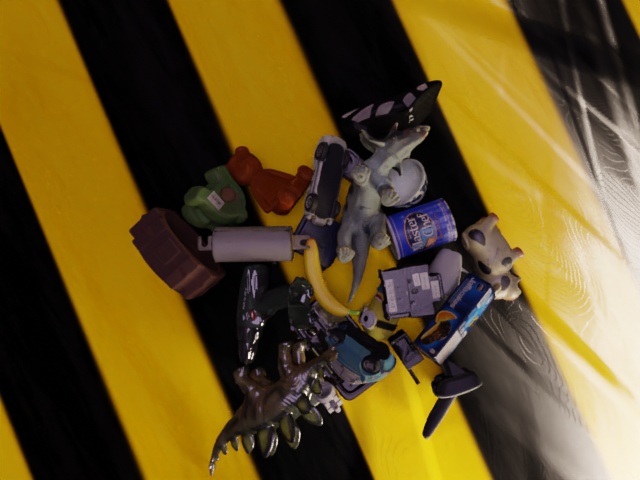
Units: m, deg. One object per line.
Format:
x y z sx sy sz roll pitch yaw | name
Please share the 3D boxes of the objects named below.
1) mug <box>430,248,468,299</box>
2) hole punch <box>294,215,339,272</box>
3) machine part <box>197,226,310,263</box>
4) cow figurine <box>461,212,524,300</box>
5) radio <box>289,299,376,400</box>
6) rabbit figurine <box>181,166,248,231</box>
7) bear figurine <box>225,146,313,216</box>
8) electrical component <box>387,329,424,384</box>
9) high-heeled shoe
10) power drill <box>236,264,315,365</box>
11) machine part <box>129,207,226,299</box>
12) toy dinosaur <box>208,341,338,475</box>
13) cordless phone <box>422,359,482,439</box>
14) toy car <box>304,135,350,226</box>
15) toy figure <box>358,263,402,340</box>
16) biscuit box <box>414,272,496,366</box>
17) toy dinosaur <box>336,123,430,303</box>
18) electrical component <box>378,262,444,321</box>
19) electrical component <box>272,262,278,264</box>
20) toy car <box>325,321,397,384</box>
0.295 0.078 1.222 0.110 0.080 0.107 16 81 15 | mug
-0.003 -0.004 1.233 0.116 0.092 0.142 27 85 -1 | hole punch
-0.142 0.009 1.151 0.243 0.079 0.079 -1 88 1 | machine part
0.391 0.051 1.220 0.127 0.085 0.195 -33 89 -6 | cow figurine
0.041 0.240 1.226 0.131 0.073 0.229 -39 86 -1 | radio
-0.241 -0.073 1.225 0.159 0.170 0.121 40 56 -25 | rabbit figurine
-0.128 -0.148 1.226 0.196 0.132 0.120 40 61 -1 | bear figurine
0.204 0.265 1.221 0.048 0.075 0.119 -35 83 1 | electrical component
0.162 -0.314 1.263 0.249 0.086 0.145 -43 56 -17 | high-heeled shoe
-0.106 0.164 1.195 0.086 0.207 0.232 7 78 -41 | power drill
-0.311 0.030 1.182 0.087 0.201 0.201 -41 88 4 | machine part
-0.115 0.363 1.170 0.471 0.105 0.199 -40 59 30 | toy dinosaur
0.271 0.356 1.177 0.089 0.146 0.184 29 86 10 | cordless phone
0.014 -0.129 1.178 0.073 0.056 0.201 15 83 -28 | toy car
0.161 0.143 1.225 0.089 0.082 0.180 36 86 0 | toy figure
0.290 0.167 1.150 0.063 0.059 0.202 34 80 38 | biscuit box
0.103 -0.076 1.174 0.131 0.192 0.404 18 117 -1 | toy dinosaur
0.198 0.109 1.157 0.134 0.058 0.114 -7 93 -2 | electrical component
-0.120 0.029 1.231 0.078 0.102 0.045 12 86 28 | electrical component
0.073 0.251 1.142 0.162 0.109 0.103 32 107 11 | toy car
